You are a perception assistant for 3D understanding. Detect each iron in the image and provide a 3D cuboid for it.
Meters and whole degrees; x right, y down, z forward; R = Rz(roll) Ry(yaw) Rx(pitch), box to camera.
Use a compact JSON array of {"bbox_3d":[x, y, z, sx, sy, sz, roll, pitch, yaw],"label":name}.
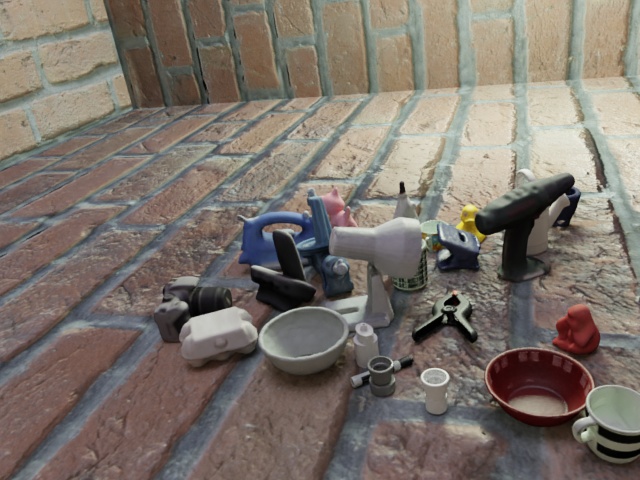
[{"bbox_3d":[-0.080,-0.013,1.428,0.258,0.142,0.118,-8,26,0],"label":"iron"}]

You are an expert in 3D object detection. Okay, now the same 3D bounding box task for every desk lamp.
[{"bbox_3d":[0.102,0.063,1.133,0.203,0.214,0.118,-9,26,-2],"label":"desk lamp"}]

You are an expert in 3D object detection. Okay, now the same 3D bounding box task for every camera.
[{"bbox_3d":[-0.266,0.136,1.223,0.136,0.101,0.143,-4,26,10],"label":"camera"}]

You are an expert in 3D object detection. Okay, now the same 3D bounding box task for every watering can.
[{"bbox_3d":[0.483,-0.073,1.323,0.173,0.194,0.100,-19,28,-20],"label":"watering can"}]

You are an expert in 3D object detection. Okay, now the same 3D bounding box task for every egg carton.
[{"bbox_3d":[-0.199,0.191,1.126,0.150,0.069,0.107,-14,26,-12],"label":"egg carton"}]

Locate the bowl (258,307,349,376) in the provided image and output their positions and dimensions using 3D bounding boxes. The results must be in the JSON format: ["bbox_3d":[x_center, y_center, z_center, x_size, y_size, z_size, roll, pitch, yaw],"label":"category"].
[{"bbox_3d":[-0.025,0.197,1.056,0.167,0.075,0.167,-7,26,3],"label":"bowl"}]

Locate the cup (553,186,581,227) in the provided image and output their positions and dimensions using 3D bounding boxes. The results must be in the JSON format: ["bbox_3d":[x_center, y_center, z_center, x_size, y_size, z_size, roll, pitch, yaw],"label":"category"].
[{"bbox_3d":[0.584,-0.075,1.411,0.118,0.095,0.091,-26,31,-33],"label":"cup"}]

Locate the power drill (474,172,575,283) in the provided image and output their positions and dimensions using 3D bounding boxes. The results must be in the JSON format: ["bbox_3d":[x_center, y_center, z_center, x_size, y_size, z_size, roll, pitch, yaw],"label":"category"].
[{"bbox_3d":[0.438,-0.024,1.220,0.230,0.209,0.075,-16,27,-15],"label":"power drill"}]

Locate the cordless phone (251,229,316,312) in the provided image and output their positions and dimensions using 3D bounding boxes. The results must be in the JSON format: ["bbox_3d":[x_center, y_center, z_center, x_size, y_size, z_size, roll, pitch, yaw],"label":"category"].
[{"bbox_3d":[-0.091,0.051,1.248,0.147,0.185,0.094,13,33,37],"label":"cordless phone"}]

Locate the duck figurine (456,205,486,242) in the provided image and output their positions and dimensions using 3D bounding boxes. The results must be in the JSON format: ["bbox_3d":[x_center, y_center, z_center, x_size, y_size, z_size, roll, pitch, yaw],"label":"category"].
[{"bbox_3d":[0.375,-0.047,1.428,0.077,0.086,0.104,-1,27,14],"label":"duck figurine"}]

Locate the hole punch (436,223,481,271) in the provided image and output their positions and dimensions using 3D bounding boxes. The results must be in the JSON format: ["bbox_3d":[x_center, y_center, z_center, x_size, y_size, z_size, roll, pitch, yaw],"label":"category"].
[{"bbox_3d":[0.318,0.010,1.319,0.101,0.091,0.108,-4,26,9],"label":"hole punch"}]

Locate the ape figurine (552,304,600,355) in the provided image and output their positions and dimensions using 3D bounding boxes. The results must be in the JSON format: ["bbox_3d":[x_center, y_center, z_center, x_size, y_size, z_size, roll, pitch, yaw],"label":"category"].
[{"bbox_3d":[0.445,0.151,0.990,0.076,0.092,0.078,-1,27,15],"label":"ape figurine"}]

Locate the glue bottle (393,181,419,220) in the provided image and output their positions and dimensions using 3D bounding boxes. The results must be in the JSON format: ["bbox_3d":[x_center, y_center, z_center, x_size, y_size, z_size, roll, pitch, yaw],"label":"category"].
[{"bbox_3d":[0.208,-0.064,1.409,0.078,0.173,0.037,-21,29,-25],"label":"glue bottle"}]

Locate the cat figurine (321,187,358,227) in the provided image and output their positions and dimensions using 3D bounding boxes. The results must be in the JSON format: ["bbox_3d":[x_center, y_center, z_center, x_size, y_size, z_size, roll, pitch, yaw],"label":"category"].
[{"bbox_3d":[0.048,-0.081,1.558,0.067,0.118,0.127,-21,29,-24],"label":"cat figurine"}]

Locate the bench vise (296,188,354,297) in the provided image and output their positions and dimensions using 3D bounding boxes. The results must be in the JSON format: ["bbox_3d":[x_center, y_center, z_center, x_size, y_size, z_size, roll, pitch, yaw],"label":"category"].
[{"bbox_3d":[0.021,0.000,1.279,0.122,0.220,0.206,-24,30,-29],"label":"bench vise"}]
